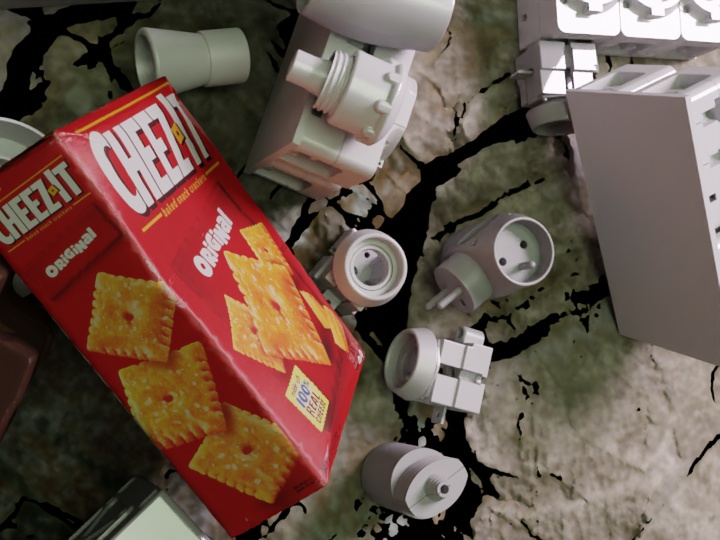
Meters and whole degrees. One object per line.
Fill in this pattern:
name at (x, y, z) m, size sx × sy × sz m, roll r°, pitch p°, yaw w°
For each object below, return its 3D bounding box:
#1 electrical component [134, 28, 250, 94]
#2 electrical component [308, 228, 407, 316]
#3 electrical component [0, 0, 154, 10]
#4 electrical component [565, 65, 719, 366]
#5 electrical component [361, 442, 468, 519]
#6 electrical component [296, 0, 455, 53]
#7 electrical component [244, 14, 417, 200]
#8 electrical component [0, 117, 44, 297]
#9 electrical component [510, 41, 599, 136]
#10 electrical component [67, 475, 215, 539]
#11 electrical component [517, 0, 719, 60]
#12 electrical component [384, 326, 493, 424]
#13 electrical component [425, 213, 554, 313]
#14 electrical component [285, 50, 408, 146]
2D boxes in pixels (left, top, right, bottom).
electrical component at (-0.101, -0.129, 0.661) m, size 0.065 × 0.044 × 0.044 m, roll -12°, pitch 90°, yaw -26°
electrical component at (0.000, 0.000, 0.681) m, size 0.048 × 0.055 × 0.066 m, roll 44°, pitch 72°, yaw -12°
electrical component at (-0.118, -0.202, 0.624) m, size 0.186 × 0.105 × 0.060 m, roll -9°, pitch 89°, yaw -21°
electrical component at (0.213, -0.039, 0.714) m, size 0.060 × 0.105 × 0.186 m, roll -27°, pitch 113°, yaw -24°
electrical component at (0.035, 0.132, 0.671) m, size 0.043 × 0.081 × 0.043 m, roll 2°, pitch 85°, yaw -21°
electrical component at (0.011, -0.168, 0.590) m, size 0.077 × 0.043 × 0.079 m, roll 13°, pitch 81°, yaw -20°
electrical component at (-0.001, -0.142, 0.665) m, size 0.060 × 0.105 × 0.186 m, roll 22°, pitch 79°, yaw -18°
electrical component at (-0.211, -0.035, 0.612) m, size 0.099 × 0.064 × 0.099 m, roll 8°, pitch 70°, yaw -24°
electrical component at (0.138, -0.126, 0.750) m, size 0.066 × 0.048 × 0.055 m, roll -1°, pitch 80°, yaw -19°
electrical component at (-0.137, 0.171, 0.588) m, size 0.109 × 0.109 × 0.056 m, roll -43°, pitch 99°, yaw -18°
electrical component at (0.192, -0.204, 0.767) m, size 0.150 × 0.062 × 0.089 m, roll -1°, pitch 86°, yaw -21°
electrical component at (0.050, 0.065, 0.702) m, size 0.055 × 0.048 × 0.066 m, roll 18°, pitch 80°, yaw -27°
electrical component at (0.075, 0.001, 0.699) m, size 0.079 × 0.077 × 0.043 m, roll -38°, pitch 100°, yaw -19°
electrical component at (-0.008, -0.098, 0.578) m, size 0.062 × 0.048 × 0.048 m, roll 22°, pitch 79°, yaw -11°
